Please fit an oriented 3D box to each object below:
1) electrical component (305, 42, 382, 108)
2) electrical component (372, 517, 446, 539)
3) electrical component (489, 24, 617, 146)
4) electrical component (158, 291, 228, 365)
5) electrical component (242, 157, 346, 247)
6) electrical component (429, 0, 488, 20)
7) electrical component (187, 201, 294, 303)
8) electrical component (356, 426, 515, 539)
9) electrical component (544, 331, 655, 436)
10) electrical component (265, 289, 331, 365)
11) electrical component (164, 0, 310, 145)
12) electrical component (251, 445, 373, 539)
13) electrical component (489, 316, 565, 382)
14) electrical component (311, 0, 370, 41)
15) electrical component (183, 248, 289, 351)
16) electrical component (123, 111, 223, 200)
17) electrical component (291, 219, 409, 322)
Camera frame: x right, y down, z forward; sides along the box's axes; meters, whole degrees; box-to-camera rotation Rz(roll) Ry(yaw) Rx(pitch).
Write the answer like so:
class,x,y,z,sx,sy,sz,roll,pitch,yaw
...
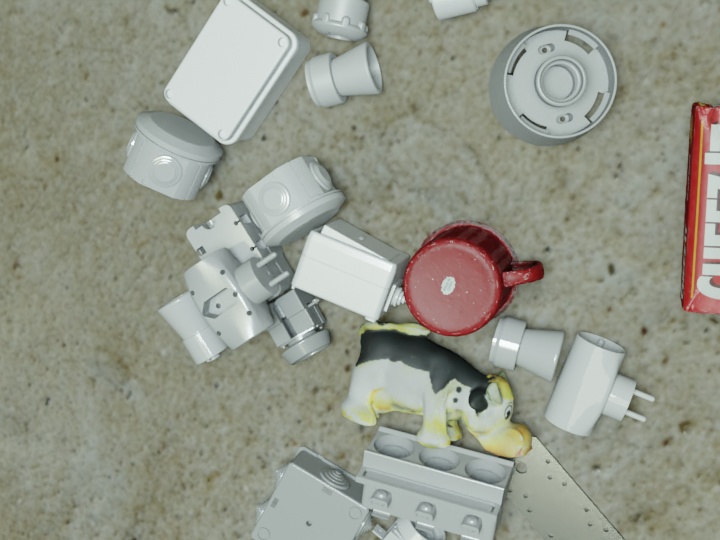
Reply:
class,x,y,z,sx,sy,sz,roll,pitch,yaw
electrical component,-0.014,-0.165,0.913,0.055,0.045,0.045,-12,95,16
electrical component,0.044,0.246,0.962,0.066,0.048,0.055,39,113,6
electrical component,0.157,-0.151,0.874,0.099,0.064,0.099,0,95,1
electrical component,-0.150,0.053,0.984,0.044,0.044,0.065,-29,95,17
electrical component,-0.057,-0.058,0.923,0.080,0.080,0.051,-33,84,17
electrical component,0.091,-0.231,0.878,0.078,0.040,0.040,-10,96,15
electrical component,-0.102,-0.011,0.953,0.050,0.056,0.089,-32,90,17
electrical component,0.065,0.187,0.930,0.121,0.078,0.063,13,115,15
electrical component,0.205,0.102,0.899,0.079,0.043,0.077,22,103,10
electrical component,-0.057,0.051,0.957,0.066,0.048,0.055,-32,82,17
electrical component,-0.106,-0.173,0.929,0.078,0.057,0.113,38,105,6
electrical component,-0.041,0.223,0.979,0.100,0.048,0.099,30,102,7
electrical component,0.141,0.066,0.909,0.055,0.045,0.045,15,102,12
electrical component,-0.013,-0.226,0.904,0.048,0.048,0.062,13,94,12
electrical component,-0.096,0.015,0.902,0.079,0.043,0.077,-33,89,16
electrical component,-0.165,-0.102,0.944,0.080,0.080,0.051,31,110,8
electrical component,0.000,0.000,0.926,0.096,0.062,0.061,22,103,10
